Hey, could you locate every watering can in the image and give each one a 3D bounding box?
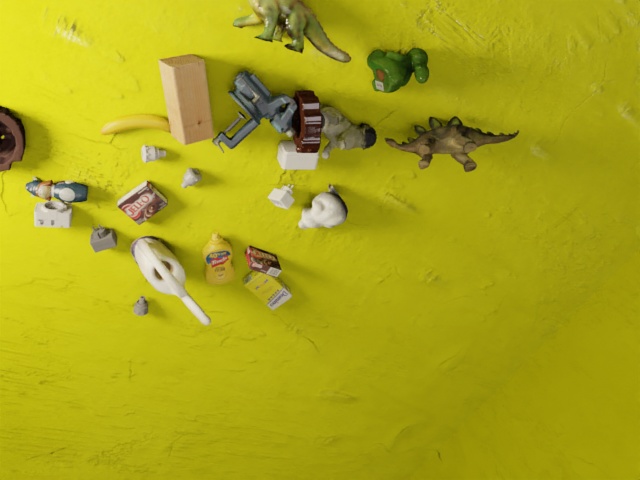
[{"bbox_3d":[-0.457,0.113,1.559,0.105,0.227,0.340,-38,131,-14],"label":"watering can"}]

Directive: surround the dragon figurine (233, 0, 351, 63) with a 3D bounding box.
[{"bbox_3d":[-0.073,-0.608,1.287,0.410,0.124,0.239,7,113,-27],"label":"dragon figurine"}]

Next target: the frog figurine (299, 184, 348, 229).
[{"bbox_3d":[0.005,-0.084,1.668,0.160,0.124,0.134,-36,149,-9],"label":"frog figurine"}]
